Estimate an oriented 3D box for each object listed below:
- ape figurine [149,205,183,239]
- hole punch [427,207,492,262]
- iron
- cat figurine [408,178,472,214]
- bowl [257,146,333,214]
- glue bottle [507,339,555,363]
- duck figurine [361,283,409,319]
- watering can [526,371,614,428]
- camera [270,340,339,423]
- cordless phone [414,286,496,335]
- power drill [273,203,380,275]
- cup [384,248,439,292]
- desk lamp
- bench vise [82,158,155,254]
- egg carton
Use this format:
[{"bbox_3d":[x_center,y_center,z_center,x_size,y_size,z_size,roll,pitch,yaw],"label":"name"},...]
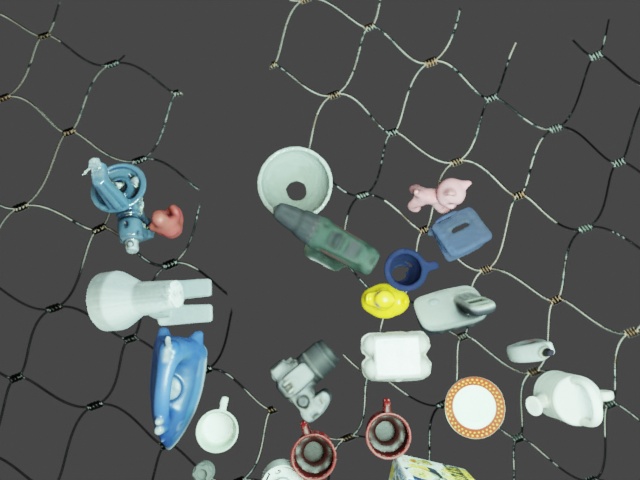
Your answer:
[{"bbox_3d":[-0.343,-0.043,1.265,0.078,0.092,0.076,-22,82,-3],"label":"ape figurine"},{"bbox_3d":[0.305,-0.016,1.257,0.108,0.091,0.101,-27,82,-3],"label":"hole punch"},{"bbox_3d":[-0.312,0.314,1.186,0.118,0.141,0.258,5,81,1],"label":"iron"},{"bbox_3d":[0.263,-0.101,1.257,0.127,0.118,0.067,1,81,1],"label":"cat figurine"},{"bbox_3d":[-0.054,-0.120,1.283,0.167,0.075,0.167,0,81,0],"label":"bowl"},{"bbox_3d":[0.445,0.229,1.178,0.078,0.173,0.037,-19,81,-2],"label":"glue bottle"},{"bbox_3d":[0.143,0.131,1.239,0.104,0.086,0.077,4,81,1],"label":"duck figurine"},{"bbox_3d":[0.505,0.325,1.153,0.173,0.194,0.101,-29,82,-4],"label":"watering can"},{"bbox_3d":[-0.017,0.289,1.209,0.137,0.101,0.143,-40,83,-5],"label":"camera"},{"bbox_3d":[0.279,0.144,1.186,0.147,0.185,0.094,-16,81,-2],"label":"cordless phone"},{"bbox_3d":[0.011,0.004,1.197,0.229,0.208,0.076,26,83,4],"label":"power drill"},{"bbox_3d":[0.194,0.066,1.244,0.117,0.095,0.092,-10,81,-1],"label":"cup"},{"bbox_3d":[-0.342,0.121,1.179,0.203,0.213,0.118,-5,81,0],"label":"desk lamp"},{"bbox_3d":[-0.413,-0.085,1.207,0.121,0.220,0.207,-32,82,-4],"label":"bench vise"},{"bbox_3d":[0.162,0.250,1.229,0.150,0.069,0.107,-3,81,0],"label":"egg carton"}]
